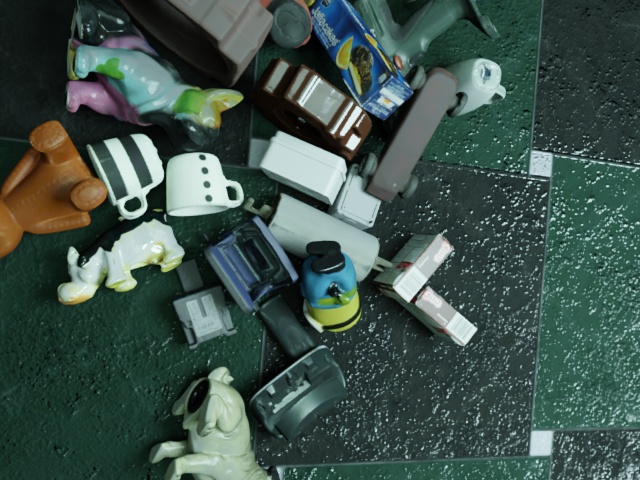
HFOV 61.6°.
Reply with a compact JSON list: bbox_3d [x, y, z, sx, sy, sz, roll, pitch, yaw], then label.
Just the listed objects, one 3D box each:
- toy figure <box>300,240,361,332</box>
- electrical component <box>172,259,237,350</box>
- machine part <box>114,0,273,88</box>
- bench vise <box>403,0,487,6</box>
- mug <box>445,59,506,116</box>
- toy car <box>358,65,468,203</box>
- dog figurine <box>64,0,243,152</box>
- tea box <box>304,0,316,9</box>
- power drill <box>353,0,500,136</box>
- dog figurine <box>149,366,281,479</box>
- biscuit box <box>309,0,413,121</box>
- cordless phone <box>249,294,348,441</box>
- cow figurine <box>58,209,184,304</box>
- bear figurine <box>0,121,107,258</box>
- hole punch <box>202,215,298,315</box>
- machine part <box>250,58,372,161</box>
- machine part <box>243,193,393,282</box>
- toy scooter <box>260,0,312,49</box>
[{"bbox_3d":[0.017,0.072,0.763,0.089,0.180,0.082,11,53,7],"label":"toy figure"},{"bbox_3d":[-0.171,0.087,0.767,0.075,0.048,0.119,-15,96,-17],"label":"electrical component"},{"bbox_3d":[-0.166,-0.298,0.682,0.201,0.201,0.087,35,82,-14],"label":"machine part"},{"bbox_3d":[0.210,-0.492,0.814,0.223,0.129,0.240,-55,138,-17],"label":"bench vise"},{"bbox_3d":[0.247,-0.242,0.857,0.109,0.107,0.080,19,87,-14],"label":"mug"},{"bbox_3d":[0.130,-0.151,0.777,0.089,0.053,0.202,23,108,-15],"label":"toy car"},{"bbox_3d":[-0.218,-0.213,0.718,0.219,0.108,0.191,9,57,-33],"label":"dog figurine"},{"bbox_3d":[0.006,-0.428,0.788,0.068,0.098,0.169,36,83,-13],"label":"tea box"},{"bbox_3d":[0.156,-0.283,0.803,0.086,0.207,0.232,-22,89,-57],"label":"power drill"},{"bbox_3d":[-0.118,0.293,0.770,0.190,0.121,0.172,35,84,-28],"label":"dog figurine"},{"bbox_3d":[0.050,-0.264,0.757,0.062,0.059,0.203,11,44,-51],"label":"biscuit box"},{"bbox_3d":[-0.058,0.185,0.796,0.146,0.089,0.184,-34,89,-14],"label":"cordless phone"},{"bbox_3d":[-0.276,0.019,0.721,0.167,0.068,0.098,-23,82,-18],"label":"cow figurine"},{"bbox_3d":[-0.376,-0.044,0.665,0.196,0.132,0.120,-33,96,-20],"label":"bear figurine"},{"bbox_3d":[-0.098,0.030,0.751,0.092,0.116,0.142,-37,99,-7],"label":"hole punch"},{"bbox_3d":[-0.016,-0.176,0.749,0.179,0.179,0.056,34,85,-14],"label":"machine part"},{"bbox_3d":[-0.002,-0.002,0.801,0.243,0.079,0.079,24,84,-15],"label":"machine part"},{"bbox_3d":[-0.092,-0.349,0.758,0.183,0.135,0.075,33,106,-32],"label":"toy scooter"}]
